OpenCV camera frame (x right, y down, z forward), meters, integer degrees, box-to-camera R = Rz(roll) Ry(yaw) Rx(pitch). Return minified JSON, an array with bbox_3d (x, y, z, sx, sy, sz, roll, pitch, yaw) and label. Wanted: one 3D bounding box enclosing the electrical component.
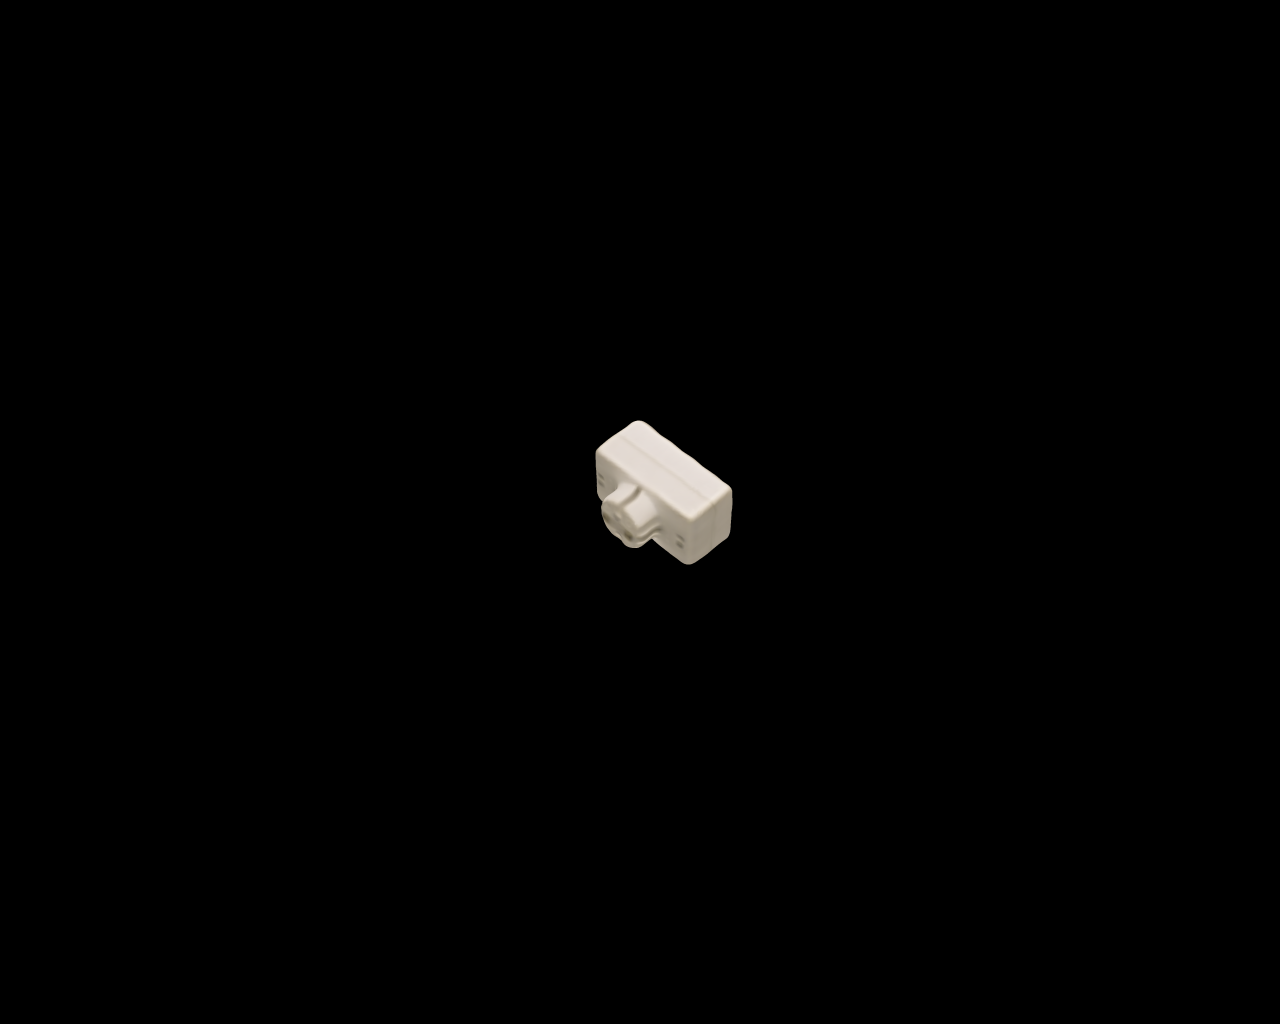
[{"bbox_3d":[0.001,-0.003,0.650,0.076,0.047,0.083,-36,58,-27],"label":"electrical component"}]
